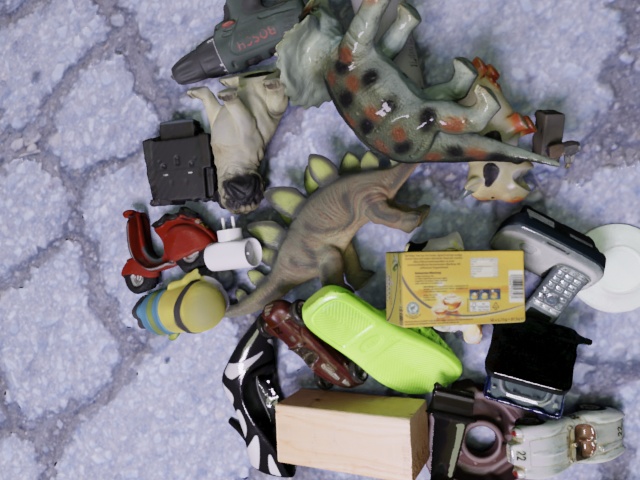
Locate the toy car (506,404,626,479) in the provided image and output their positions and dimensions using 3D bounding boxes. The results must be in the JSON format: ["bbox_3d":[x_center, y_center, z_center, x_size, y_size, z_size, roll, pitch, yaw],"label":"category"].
[{"bbox_3d":[0.343,0.277,0.745,0.202,0.056,0.073,-3,90,-24],"label":"toy car"}]

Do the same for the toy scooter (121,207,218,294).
[{"bbox_3d":[-0.253,-0.001,0.864,0.184,0.075,0.135,-22,88,15],"label":"toy scooter"}]

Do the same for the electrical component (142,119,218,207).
[{"bbox_3d":[-0.217,-0.122,0.857,0.115,0.058,0.134,-6,93,8],"label":"electrical component"}]

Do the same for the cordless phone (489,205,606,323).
[{"bbox_3d":[0.297,0.057,0.773,0.147,0.089,0.184,29,117,7],"label":"cordless phone"}]

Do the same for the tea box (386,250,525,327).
[{"bbox_3d":[0.176,0.061,0.705,0.170,0.068,0.098,1,88,-10],"label":"tea box"}]

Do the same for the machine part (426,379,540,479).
[{"bbox_3d":[0.240,0.295,0.803,0.179,0.056,0.179,0,93,9],"label":"machine part"}]

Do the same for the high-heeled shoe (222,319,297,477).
[{"bbox_3d":[-0.076,0.250,0.831,0.145,0.086,0.248,28,117,27],"label":"high-heeled shoe"}]

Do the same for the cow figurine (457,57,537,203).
[{"bbox_3d":[0.231,-0.139,0.755,0.127,0.085,0.195,-36,75,36],"label":"cow figurine"}]

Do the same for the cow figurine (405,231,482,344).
[{"bbox_3d":[0.182,0.076,0.792,0.098,0.068,0.167,-14,89,15],"label":"cow figurine"}]

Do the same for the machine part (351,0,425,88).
[{"bbox_3d":[0.098,-0.287,0.779,0.079,0.079,0.243,-13,90,11],"label":"machine part"}]

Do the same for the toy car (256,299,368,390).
[{"bbox_3d":[-0.010,0.164,0.798,0.089,0.053,0.202,-24,117,35],"label":"toy car"}]

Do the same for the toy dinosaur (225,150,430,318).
[{"bbox_3d":[-0.002,-0.002,0.807,0.199,0.105,0.471,47,105,12],"label":"toy dinosaur"}]

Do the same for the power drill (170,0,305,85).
[{"bbox_3d":[-0.141,-0.361,0.816,0.232,0.086,0.207,-12,88,9],"label":"power drill"}]

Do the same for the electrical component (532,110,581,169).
[{"bbox_3d":[0.322,-0.140,0.741,0.045,0.102,0.078,3,104,6],"label":"electrical component"}]

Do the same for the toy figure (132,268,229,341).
[{"bbox_3d":[-0.219,0.111,0.838,0.180,0.082,0.089,-14,48,30],"label":"toy figure"}]

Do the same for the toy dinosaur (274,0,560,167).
[{"bbox_3d":[0.093,-0.180,0.694,0.405,0.131,0.192,48,123,7],"label":"toy dinosaur"}]

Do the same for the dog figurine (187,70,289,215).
[{"bbox_3d":[-0.100,-0.151,0.822,0.172,0.121,0.190,-27,122,-27],"label":"dog figurine"}]

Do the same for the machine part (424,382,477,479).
[{"bbox_3d":[0.176,0.273,0.745,0.084,0.039,0.139,21,76,-23],"label":"machine part"}]

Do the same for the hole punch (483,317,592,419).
[{"bbox_3d":[0.289,0.172,0.740,0.142,0.116,0.092,10,137,27],"label":"hole punch"}]
